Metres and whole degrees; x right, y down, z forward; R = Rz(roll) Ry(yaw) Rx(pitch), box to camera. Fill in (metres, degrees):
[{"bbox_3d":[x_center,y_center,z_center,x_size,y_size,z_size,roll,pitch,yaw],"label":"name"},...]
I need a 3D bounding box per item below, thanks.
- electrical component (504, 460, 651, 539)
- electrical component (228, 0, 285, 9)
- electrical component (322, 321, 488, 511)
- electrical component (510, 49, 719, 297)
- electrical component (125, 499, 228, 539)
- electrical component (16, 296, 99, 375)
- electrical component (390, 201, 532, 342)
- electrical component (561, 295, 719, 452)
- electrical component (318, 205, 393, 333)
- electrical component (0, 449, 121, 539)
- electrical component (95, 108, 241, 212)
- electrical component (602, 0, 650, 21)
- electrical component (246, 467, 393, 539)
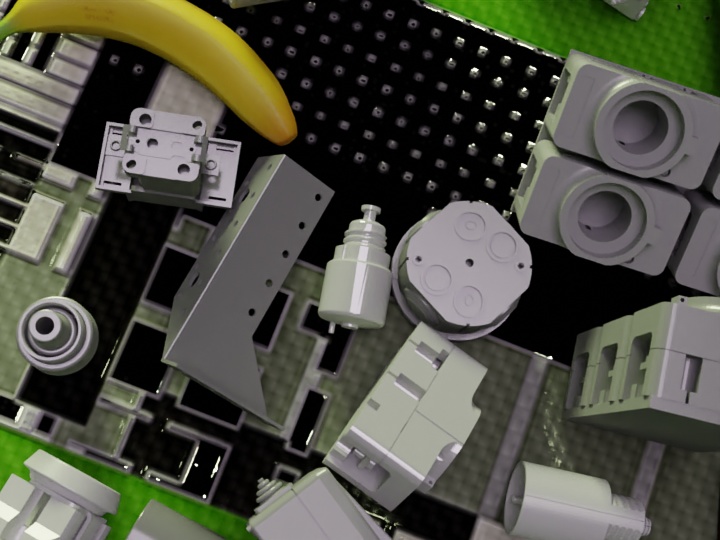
[{"bbox_3d":[0.129,0.141,0.625,0.081,0.043,0.043,13,78,-3],"label":"electrical component"},{"bbox_3d":[-0.059,-0.192,0.665,0.047,0.055,0.055,-9,80,-12],"label":"electrical component"},{"bbox_3d":[0.030,0.084,0.607,0.056,0.050,0.089,36,52,2],"label":"electrical component"},{"bbox_3d":[0.197,-0.048,0.637,0.186,0.060,0.105,17,109,-2],"label":"electrical component"},{"bbox_3d":[-0.102,0.180,0.592,0.077,0.043,0.079,29,77,0],"label":"electrical component"},{"bbox_3d":[-0.171,0.036,0.603,0.043,0.062,0.043,1,79,-6],"label":"electrical component"},{"bbox_3d":[0.060,0.000,0.641,0.080,0.051,0.080,1,79,-6],"label":"electrical component"},{"bbox_3d":[0.179,0.059,0.591,0.089,0.150,0.061,14,79,-3],"label":"electrical component"},{"bbox_3d":[0.000,0.000,0.640,0.040,0.040,0.078,11,78,-4],"label":"electrical component"},{"bbox_3d":[-0.167,0.135,0.585,0.078,0.058,0.057,22,72,23],"label":"electrical component"},{"bbox_3d":[-0.112,-0.064,0.628,0.081,0.064,0.042,8,79,-5],"label":"electrical component"},{"bbox_3d":[0.178,-0.212,0.690,0.061,0.061,0.096,34,77,1],"label":"electrical component"},{"bbox_3d":[-0.020,0.149,0.597,0.061,0.061,0.096,-36,85,-11],"label":"electrical component"}]
